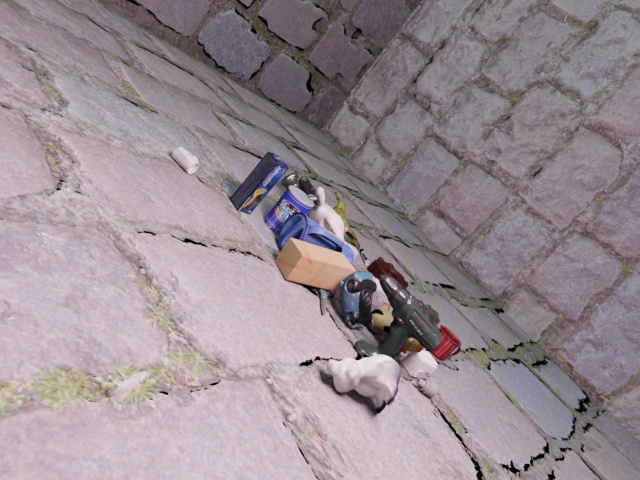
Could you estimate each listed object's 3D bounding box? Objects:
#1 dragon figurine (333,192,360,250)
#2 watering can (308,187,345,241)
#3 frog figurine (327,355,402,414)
[{"bbox_3d":[0.096,-0.058,2.132,0.246,0.122,0.406,65,8,16],"label":"dragon figurine"},{"bbox_3d":[0.006,-0.091,1.810,0.228,0.105,0.340,43,-19,46],"label":"watering can"},{"bbox_3d":[0.093,0.294,1.134,0.159,0.124,0.135,31,-18,2],"label":"frog figurine"}]
